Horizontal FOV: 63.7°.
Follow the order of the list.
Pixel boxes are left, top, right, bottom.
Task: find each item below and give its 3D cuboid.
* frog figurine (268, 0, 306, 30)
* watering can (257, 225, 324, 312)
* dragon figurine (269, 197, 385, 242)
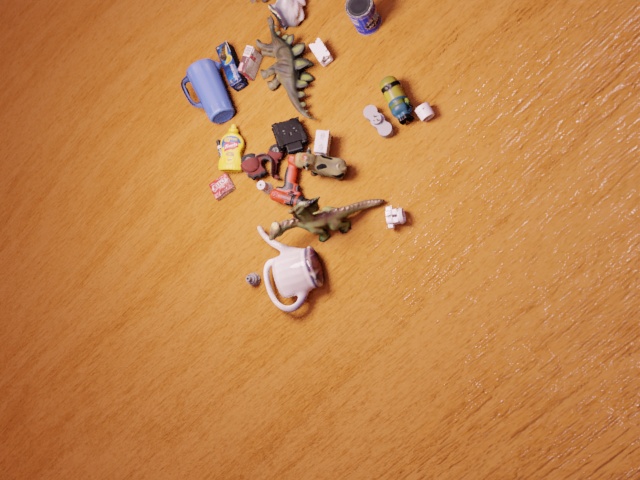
[{"bbox_3d":[-0.107,-0.923,2.027,0.159,0.124,0.136,-41,104,1],"label":"frog figurine"},{"bbox_3d":[-0.111,0.081,1.869,0.223,0.103,0.352,-19,74,15],"label":"watering can"},{"bbox_3d":[0.005,-0.090,1.787,0.407,0.241,0.124,-25,71,17],"label":"dragon figurine"}]
